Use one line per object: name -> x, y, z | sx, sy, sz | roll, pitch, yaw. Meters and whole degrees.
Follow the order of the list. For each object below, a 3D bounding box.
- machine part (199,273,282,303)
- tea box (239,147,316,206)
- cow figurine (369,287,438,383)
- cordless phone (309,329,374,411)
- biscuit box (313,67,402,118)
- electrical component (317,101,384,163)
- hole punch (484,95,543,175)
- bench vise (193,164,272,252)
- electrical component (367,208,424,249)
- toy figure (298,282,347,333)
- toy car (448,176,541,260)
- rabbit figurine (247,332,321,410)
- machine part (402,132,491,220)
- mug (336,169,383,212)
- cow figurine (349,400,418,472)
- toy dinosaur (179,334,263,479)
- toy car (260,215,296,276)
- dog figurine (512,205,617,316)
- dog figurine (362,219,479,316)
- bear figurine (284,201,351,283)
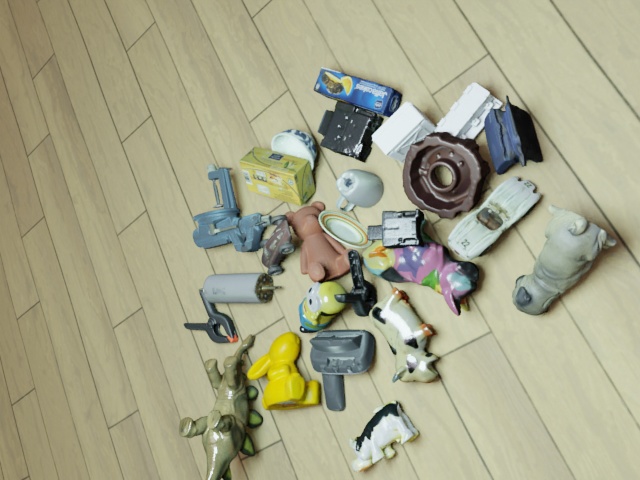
machine part -> -0.206, 0.121, 1.348 | 0.243, 0.079, 0.079 | -3, 84, 29
tea box -> -0.102, -0.155, 1.294 | 0.170, 0.098, 0.068 | 19, 51, 29
cow figurine -> 0.175, 0.210, 1.116 | 0.127, 0.085, 0.195 | -41, 69, 14
cordless phone -> 0.054, 0.294, 1.193 | 0.147, 0.088, 0.184 | -7, 93, 29
biscuit box -> 0.085, -0.337, 1.230 | 0.203, 0.062, 0.059 | 26, 99, 30
electrical component -> 0.062, -0.251, 1.239 | 0.134, 0.058, 0.114 | 24, 96, 29
hole punch -> 0.358, -0.192, 1.033 | 0.092, 0.115, 0.142 | -15, 78, 36
bench vise -> -0.233, -0.080, 1.359 | 0.224, 0.129, 0.240 | -14, 86, 30
electrical component -> 0.143, -0.021, 1.051 | 0.119, 0.047, 0.074 | 1, 83, 25
toy figure -> 0.002, 0.149, 1.190 | 0.082, 0.089, 0.180 | 63, 156, 24
toy car -> 0.336, -0.043, 1.036 | 0.202, 0.056, 0.074 | -42, 64, -4
rabbit figurine -> -0.082, 0.305, 1.257 | 0.162, 0.121, 0.173 | -22, 61, 36
machine part -> 0.251, -0.131, 1.085 | 0.180, 0.056, 0.179 | 18, 121, 33
mug -> 0.073, -0.111, 1.190 | 0.109, 0.107, 0.081 | -43, 65, 18
cow figurine -> 0.119, 0.417, 1.138 | 0.167, 0.068, 0.098 | -41, 62, 17
toy dinosaur -> -0.218, 0.438, 1.235 | 0.105, 0.198, 0.471 | -5, 51, 30
toy car -> -0.105, 0.015, 1.257 | 0.202, 0.053, 0.089 | 124, 136, -62
dog figurine -> 0.411, 0.050, 0.948 | 0.121, 0.172, 0.190 | 39, 98, 38
dog figurine -> 0.212, 0.070, 1.096 | 0.191, 0.108, 0.219 | -39, 70, 21
bear figurine -> -0.004, -0.002, 1.219 | 0.120, 0.132, 0.196 | -17, 78, -12
